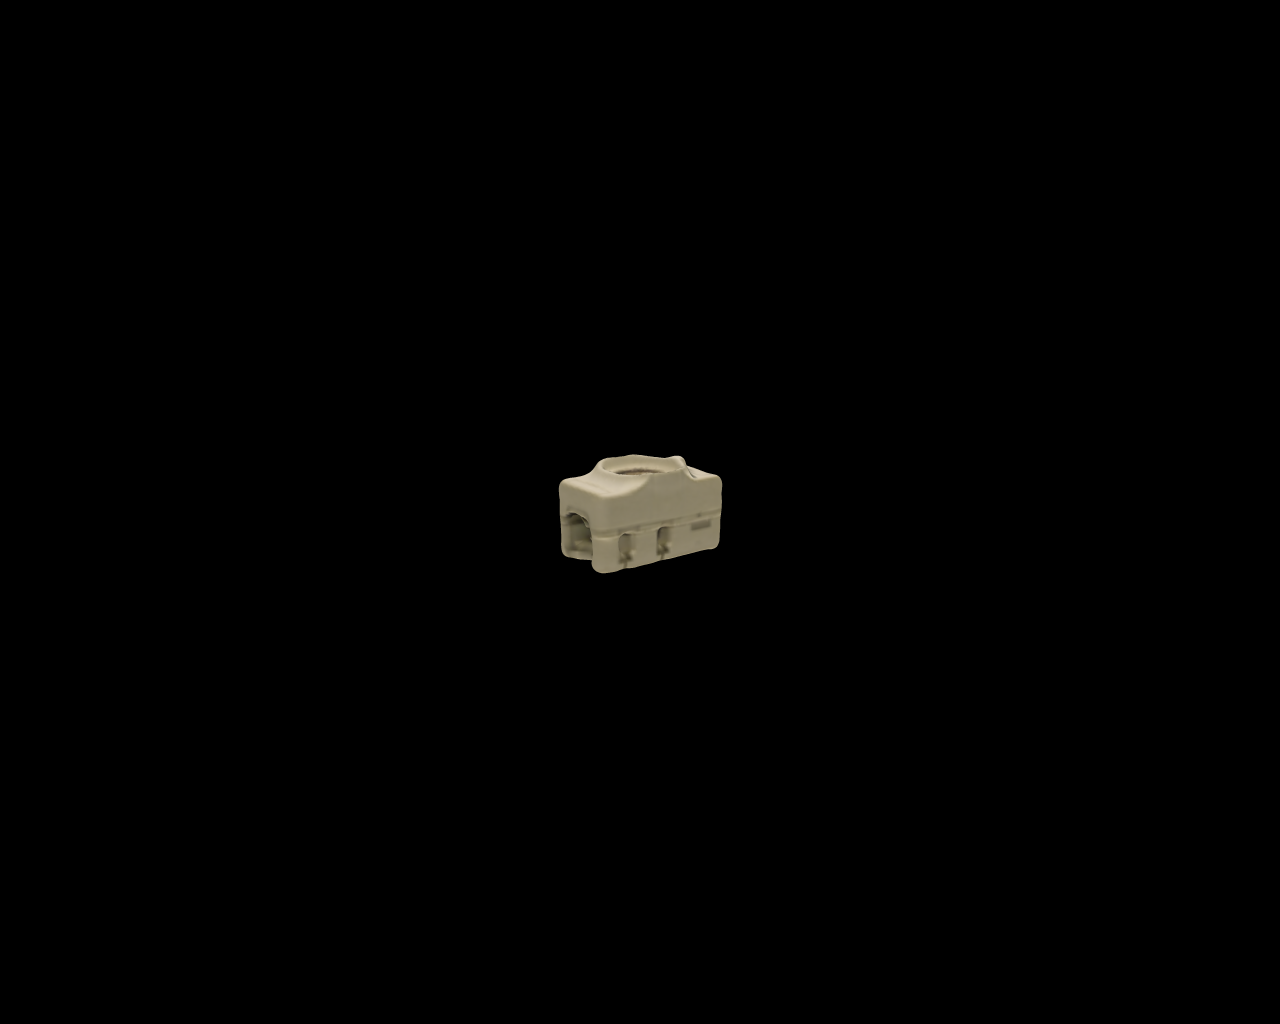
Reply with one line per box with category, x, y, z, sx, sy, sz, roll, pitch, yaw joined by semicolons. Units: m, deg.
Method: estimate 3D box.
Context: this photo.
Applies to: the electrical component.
electrical component;0.001;-0.003;0.650;0.090;0.055;0.050;-10;18;-33
